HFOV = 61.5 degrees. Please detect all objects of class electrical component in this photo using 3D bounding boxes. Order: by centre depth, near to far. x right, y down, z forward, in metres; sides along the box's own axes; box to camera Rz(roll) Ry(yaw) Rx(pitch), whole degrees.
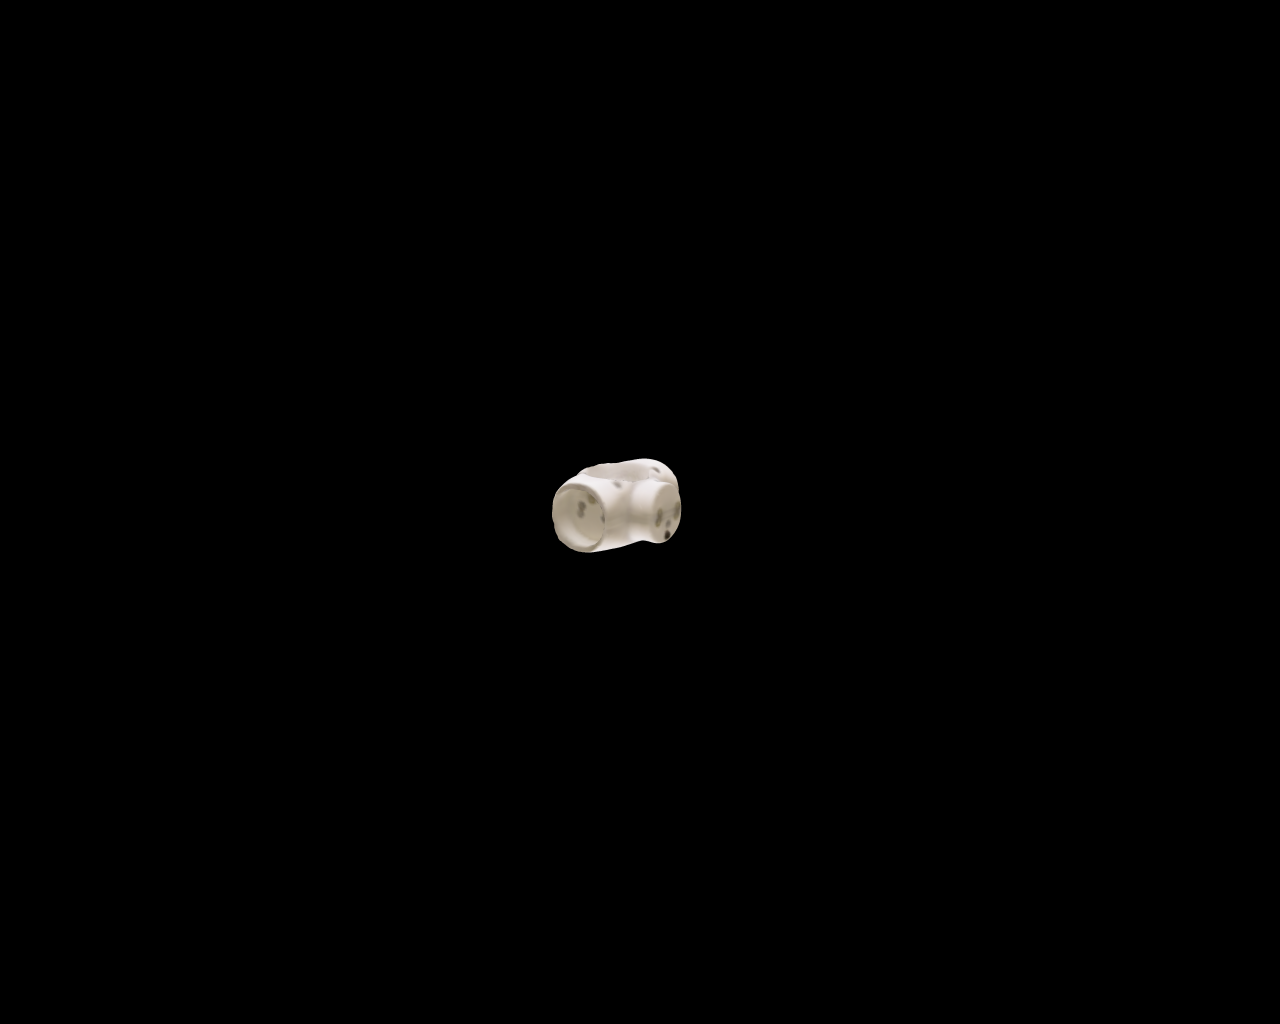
[{"bbox_3d":[0.001,-0.003,0.650,0.079,0.044,0.077,11,19,34],"label":"electrical component"}]
